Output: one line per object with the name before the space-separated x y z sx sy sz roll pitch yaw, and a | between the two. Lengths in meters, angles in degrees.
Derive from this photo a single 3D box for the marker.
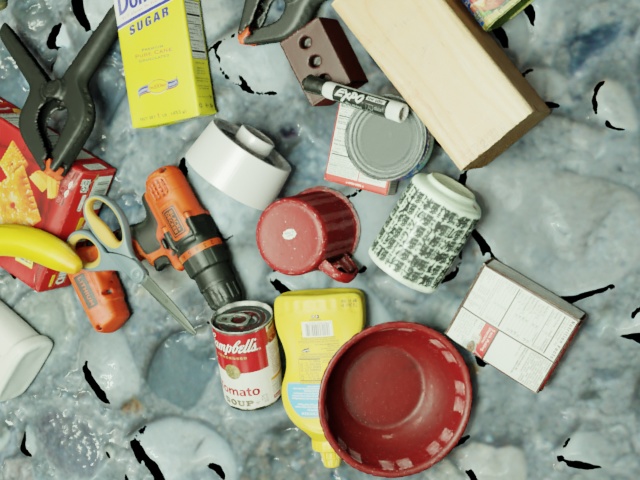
marker | 0.032 -0.140 1.047 0.121 0.020 0.020 22 106 31

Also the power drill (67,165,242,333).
power drill | -0.191 0.033 1.224 0.188 0.057 0.184 -31 79 22

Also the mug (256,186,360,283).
mug | -0.007 0.001 1.119 0.117 0.081 0.093 49 113 12

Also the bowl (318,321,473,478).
bowl | 0.072 0.158 1.095 0.162 0.055 0.162 -1 97 -11

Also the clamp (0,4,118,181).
clamp | -0.307 -0.171 1.222 0.165 0.036 0.210 1 76 20

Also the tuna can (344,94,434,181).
tuna can | 0.070 -0.101 1.061 0.086 0.033 0.086 1 93 24

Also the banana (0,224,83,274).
banana | -0.358 0.014 1.231 0.198 0.037 0.069 -8 109 28

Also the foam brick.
foam brick | 0.005 -0.185 1.105 0.053 0.051 0.078 -30 84 25

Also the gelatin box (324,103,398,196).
gelatin box | 0.050 -0.097 1.108 0.073 0.030 0.089 15 100 23

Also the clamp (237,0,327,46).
clamp | -0.027 -0.274 1.117 0.172 0.039 0.120 -32 72 23

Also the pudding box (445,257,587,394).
pudding box | 0.193 0.084 1.061 0.113 0.039 0.090 32 108 16

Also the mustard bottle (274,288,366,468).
mustard bottle | 0.006 0.150 1.144 0.096 0.058 0.191 -3 96 10

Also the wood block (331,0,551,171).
wood block | 0.118 -0.175 1.032 0.090 0.090 0.206 -40 79 22

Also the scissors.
scissors | -0.219 0.043 1.196 0.096 0.016 0.202 -36 77 23

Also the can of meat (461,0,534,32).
can of meat | 0.172 -0.260 1.015 0.102 0.057 0.084 -39 83 25

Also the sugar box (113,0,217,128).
sugar box | -0.175 -0.218 1.188 0.093 0.048 0.176 -8 95 26

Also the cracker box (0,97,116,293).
cracker box | -0.370 -0.061 1.285 0.214 0.072 0.164 31 108 19

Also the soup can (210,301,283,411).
soup can | -0.078 0.126 1.162 0.069 0.068 0.102 6 119 24

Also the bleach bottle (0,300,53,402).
bleach bottle | -0.455 0.088 1.352 0.251 0.068 0.103 41 110 17
